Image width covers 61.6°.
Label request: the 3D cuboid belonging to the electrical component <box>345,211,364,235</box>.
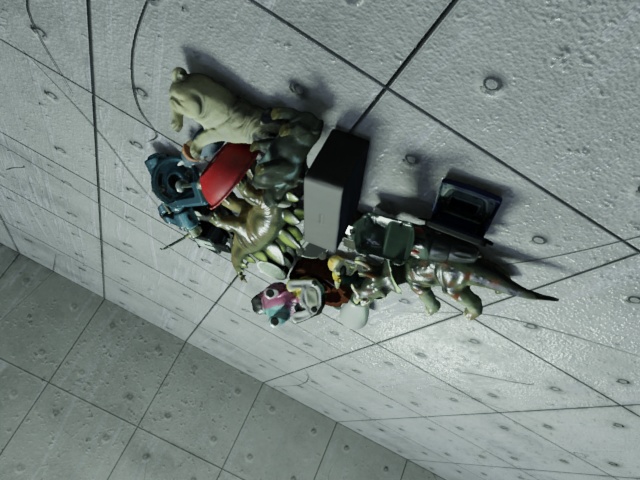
[{"bbox_3d":[0.081,-0.027,1.125,0.102,0.078,0.045,20,130,0],"label":"electrical component"}]

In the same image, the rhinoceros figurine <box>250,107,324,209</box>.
[{"bbox_3d":[-0.060,-0.138,0.923,0.112,0.073,0.190,6,130,-33],"label":"rhinoceros figurine"}]

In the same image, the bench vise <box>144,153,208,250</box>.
[{"bbox_3d":[-0.313,-0.100,1.235,0.241,0.129,0.223,1,109,50],"label":"bench vise"}]

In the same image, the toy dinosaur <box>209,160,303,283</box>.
[{"bbox_3d":[-0.136,-0.029,1.174,0.198,0.105,0.471,36,145,-8],"label":"toy dinosaur"}]

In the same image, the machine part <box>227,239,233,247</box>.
[{"bbox_3d":[-0.269,-0.010,1.499,0.139,0.039,0.084,22,161,4],"label":"machine part"}]

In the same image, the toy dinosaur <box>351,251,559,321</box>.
[{"bbox_3d":[0.251,0.064,1.092,0.405,0.131,0.192,-10,137,41],"label":"toy dinosaur"}]

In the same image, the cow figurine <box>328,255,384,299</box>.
[{"bbox_3d":[0.088,0.093,1.286,0.168,0.098,0.068,11,138,20],"label":"cow figurine"}]

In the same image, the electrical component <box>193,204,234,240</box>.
[{"bbox_3d":[-0.287,-0.062,1.395,0.115,0.058,0.134,6,147,31],"label":"electrical component"}]

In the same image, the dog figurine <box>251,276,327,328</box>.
[{"bbox_3d":[-0.085,0.154,1.399,0.192,0.108,0.219,-14,180,-6],"label":"dog figurine"}]

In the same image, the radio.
[{"bbox_3d":[0.027,-0.087,0.987,0.073,0.131,0.229,22,154,9],"label":"radio"}]

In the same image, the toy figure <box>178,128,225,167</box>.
[{"bbox_3d":[-0.249,-0.193,1.120,0.064,0.058,0.154,16,159,-36],"label":"toy figure"}]

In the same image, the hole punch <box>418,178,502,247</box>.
[{"bbox_3d":[0.248,-0.046,0.936,0.142,0.092,0.116,18,-177,11],"label":"hole punch"}]

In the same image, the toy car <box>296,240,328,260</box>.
[{"bbox_3d":[-0.003,-0.004,1.240,0.073,0.056,0.201,9,156,-15],"label":"toy car"}]

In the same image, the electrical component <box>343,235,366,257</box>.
[{"bbox_3d":[0.086,0.006,1.225,0.063,0.021,0.094,19,152,14],"label":"electrical component"}]

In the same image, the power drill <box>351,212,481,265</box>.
[{"bbox_3d":[0.160,-0.002,0.959,0.232,0.086,0.207,16,-168,24],"label":"power drill"}]

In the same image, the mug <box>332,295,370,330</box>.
[{"bbox_3d":[0.090,0.183,1.490,0.110,0.081,0.107,25,144,11],"label":"mug"}]

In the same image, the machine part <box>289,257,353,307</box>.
[{"bbox_3d":[0.006,0.108,1.409,0.179,0.056,0.179,23,152,13],"label":"machine part"}]

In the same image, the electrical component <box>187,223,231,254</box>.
[{"bbox_3d":[-0.270,-0.003,1.368,0.119,0.048,0.074,10,151,28],"label":"electrical component"}]

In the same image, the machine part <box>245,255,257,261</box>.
[{"bbox_3d":[-0.168,-0.007,1.368,0.079,0.079,0.243,28,155,-3],"label":"machine part"}]

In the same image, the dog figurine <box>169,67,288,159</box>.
[{"bbox_3d":[-0.153,-0.232,0.946,0.191,0.121,0.172,-3,147,21],"label":"dog figurine"}]
